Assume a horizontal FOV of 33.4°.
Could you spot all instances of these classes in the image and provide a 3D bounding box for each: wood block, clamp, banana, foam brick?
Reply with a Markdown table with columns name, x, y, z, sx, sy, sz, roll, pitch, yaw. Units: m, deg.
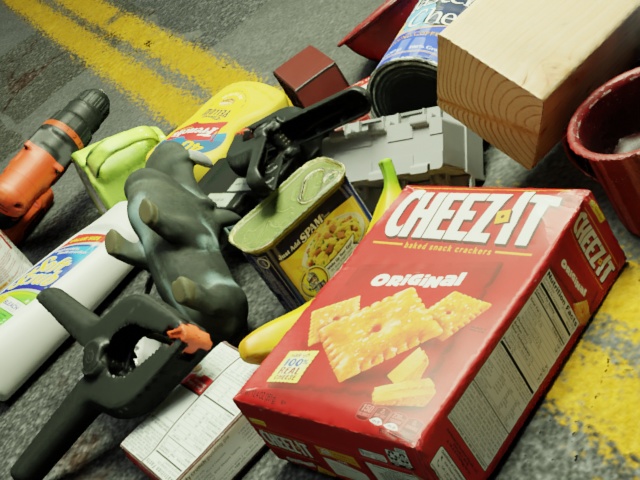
| name | x | y | z | sx | sy | sz | roll | pitch | yaw |
| --- | --- | --- | --- | --- | --- | --- | --- | --- | --- |
| wood block | 0.185 | -0.161 | 0.762 | 0.091 | 0.090 | 0.206 | 39 | 73 | 22 |
| clamp | -0.025 | -0.088 | 0.880 | 0.120 | 0.039 | 0.172 | -33 | 19 | -8 |
| banana | 0.017 | 0.030 | 0.780 | 0.197 | 0.069 | 0.037 | -53 | 11 | -28 |
| clamp | -0.165 | 0.104 | 0.809 | 0.210 | 0.036 | 0.164 | -11 | 64 | 41 |
| foam brick | -0.006 | -0.156 | 1.084 | 0.051 | 0.053 | 0.078 | -36 | 29 | -2 |

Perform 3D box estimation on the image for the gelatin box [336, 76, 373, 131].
| name | x | y | z | sx | sy | sz | roll | pitch | yaw |
| --- | --- | --- | --- | --- | --- | --- | --- | --- | --- |
| gelatin box | 0.043 | -0.124 | 1.012 | 0.089 | 0.030 | 0.073 | -25 | 31 | 16 |

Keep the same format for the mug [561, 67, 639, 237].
| name | x | y | z | sx | sy | sz | roll | pitch | yaw |
| --- | --- | --- | --- | --- | --- | --- | --- | --- | --- |
| mug | 0.210 | -0.055 | 0.691 | 0.117 | 0.081 | 0.093 | 5 | 50 | 49 |

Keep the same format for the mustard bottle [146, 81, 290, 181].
| name | x | y | z | sx | sy | sz | roll | pitch | yaw |
| --- | --- | --- | --- | --- | --- | --- | --- | --- | --- |
| mustard bottle | -0.117 | -0.088 | 1.065 | 0.096 | 0.058 | 0.191 | 11 | 43 | 37 |

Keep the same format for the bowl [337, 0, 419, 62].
| name | x | y | z | sx | sy | sz | roll | pitch | yaw |
| --- | --- | --- | --- | --- | --- | --- | --- | --- | --- |
| bowl | 0.095 | -0.222 | 1.047 | 0.162 | 0.055 | 0.162 | -39 | 9 | 7 |

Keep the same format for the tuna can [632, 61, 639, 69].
| name | x | y | z | sx | sy | sz | roll | pitch | yaw |
| --- | --- | --- | --- | --- | --- | --- | --- | --- | --- |
| tuna can | 0.228 | -0.103 | 0.791 | 0.086 | 0.033 | 0.086 | -26 | 31 | 16 |

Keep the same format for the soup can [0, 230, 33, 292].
| name | x | y | z | sx | sy | sz | roll | pitch | yaw |
| --- | --- | --- | --- | --- | --- | --- | --- | --- | --- |
| soup can | -0.350 | 0.024 | 1.121 | 0.069 | 0.102 | 0.068 | -25 | 31 | 16 |

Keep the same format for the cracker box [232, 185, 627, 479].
| name | x | y | z | sx | sy | sz | roll | pitch | yaw |
| --- | --- | --- | --- | --- | --- | --- | --- | --- | --- |
| cracker box | 0.070 | 0.057 | 0.685 | 0.164 | 0.072 | 0.213 | 5 | 48 | 48 |

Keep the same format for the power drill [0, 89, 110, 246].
| name | x | y | z | sx | sy | sz | roll | pitch | yaw |
| --- | --- | --- | --- | --- | --- | --- | --- | --- | --- |
| power drill | -0.317 | -0.076 | 1.204 | 0.184 | 0.057 | 0.188 | -55 | 8 | -33 |

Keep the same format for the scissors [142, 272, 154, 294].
| name | x | y | z | sx | sy | sz | roll | pitch | yaw |
| --- | --- | --- | --- | --- | --- | --- | --- | --- | --- |
| scissors | -0.145 | 0.029 | 0.943 | 0.016 | 0.096 | 0.201 | 14 | 45 | -4 |

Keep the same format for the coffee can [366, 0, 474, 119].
| name | x | y | z | sx | sy | sz | roll | pitch | yaw |
| --- | --- | --- | --- | --- | --- | --- | --- | --- | --- |
| coffee can | 0.113 | -0.156 | 0.914 | 0.103 | 0.102 | 0.140 | -6 | 41 | 40 |

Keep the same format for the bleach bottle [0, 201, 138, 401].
| name | x | y | z | sx | sy | sz | roll | pitch | yaw |
| --- | --- | --- | --- | --- | --- | --- | --- | --- | --- |
| bleach bottle | -0.245 | 0.041 | 1.034 | 0.250 | 0.068 | 0.103 | -46 | 32 | -24 |

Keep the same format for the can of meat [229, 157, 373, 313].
| name | x | y | z | sx | sy | sz | roll | pitch | yaw |
| --- | --- | --- | --- | --- | --- | --- | --- | --- | --- |
| can of meat | -0.005 | 0.001 | 0.827 | 0.102 | 0.084 | 0.058 | -43 | 31 | -14 |

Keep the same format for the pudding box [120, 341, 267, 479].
| name | x | y | z | sx | sy | sz | roll | pitch | yaw |
| --- | --- | --- | --- | --- | --- | --- | --- | --- | --- |
| pudding box | -0.077 | 0.132 | 0.759 | 0.113 | 0.039 | 0.090 | -47 | 31 | -16 |
